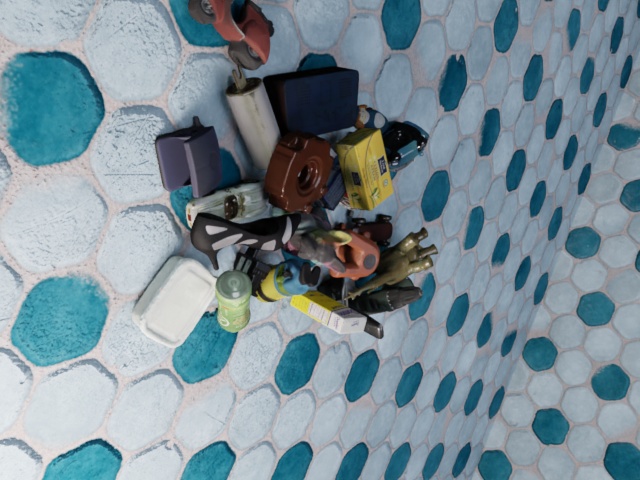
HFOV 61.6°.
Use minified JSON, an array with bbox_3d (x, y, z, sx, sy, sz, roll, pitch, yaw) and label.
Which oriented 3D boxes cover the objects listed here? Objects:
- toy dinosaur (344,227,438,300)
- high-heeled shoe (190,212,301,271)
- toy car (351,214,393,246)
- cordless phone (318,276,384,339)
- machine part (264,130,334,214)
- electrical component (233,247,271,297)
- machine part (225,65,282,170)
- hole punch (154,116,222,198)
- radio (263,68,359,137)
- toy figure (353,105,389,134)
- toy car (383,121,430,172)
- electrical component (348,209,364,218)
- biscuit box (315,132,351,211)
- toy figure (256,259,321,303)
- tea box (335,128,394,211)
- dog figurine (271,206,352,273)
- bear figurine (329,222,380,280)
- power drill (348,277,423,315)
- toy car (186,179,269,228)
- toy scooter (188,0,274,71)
[{"bbox_3d":[0.196,0.067,1.425,0.105,0.198,0.471,60,24,6],"label":"toy dinosaur"},{"bbox_3d":[-0.138,-0.037,1.038,0.249,0.086,0.145,-34,139,-31],"label":"high-heeled shoe"},{"bbox_3d":[0.135,-0.022,1.462,0.202,0.053,0.089,-9,108,-51],"label":"toy car"},{"bbox_3d":[0.088,0.176,1.388,0.089,0.184,0.146,-28,125,-34],"label":"cordless phone"},{"bbox_3d":[-0.039,-0.138,1.109,0.179,0.056,0.179,-38,141,-39],"label":"machine part"},{"bbox_3d":[-0.148,0.054,1.158,0.047,0.075,0.119,31,79,-49],"label":"electrical component"},{"bbox_3d":[-0.124,-0.228,1.065,0.079,0.079,0.242,-44,133,-28],"label":"machine part"},{"bbox_3d":[-0.223,-0.145,0.981,0.116,0.092,0.142,-31,123,-42],"label":"hole punch"},{"bbox_3d":[-0.014,-0.297,1.166,0.229,0.073,0.131,-23,123,-40],"label":"radio"},{"bbox_3d":[0.109,-0.300,1.318,0.154,0.058,0.064,6,62,-48],"label":"toy figure"},{"bbox_3d":[0.209,-0.233,1.425,0.162,0.109,0.102,-39,149,-20],"label":"toy car"},{"bbox_3d":[0.101,-0.103,1.414,0.063,0.021,0.094,12,96,-51],"label":"electrical component"},{"bbox_3d":[0.052,-0.169,1.301,0.202,0.059,0.062,-55,136,-17],"label":"biscuit box"},{"bbox_3d":[-0.080,0.089,1.172,0.082,0.180,0.089,49,55,-27],"label":"toy figure"},{"bbox_3d":[0.106,-0.166,1.260,0.098,0.068,0.169,-39,125,-31],"label":"tea box"},{"bbox_3d":[-0.002,-0.004,1.186,0.191,0.219,0.108,-4,112,-47],"label":"dog figurine"},{"bbox_3d":[0.053,0.018,1.298,0.132,0.196,0.120,13,100,-35],"label":"bear figurine"},{"bbox_3d":[0.205,0.159,1.508,0.207,0.232,0.086,-24,95,-63],"label":"power drill"},{"bbox_3d":[-0.179,-0.071,1.082,0.202,0.056,0.073,-22,121,-42],"label":"toy car"},{"bbox_3d":[-0.143,-0.408,0.974,0.183,0.075,0.135,39,74,-44],"label":"toy scooter"}]
